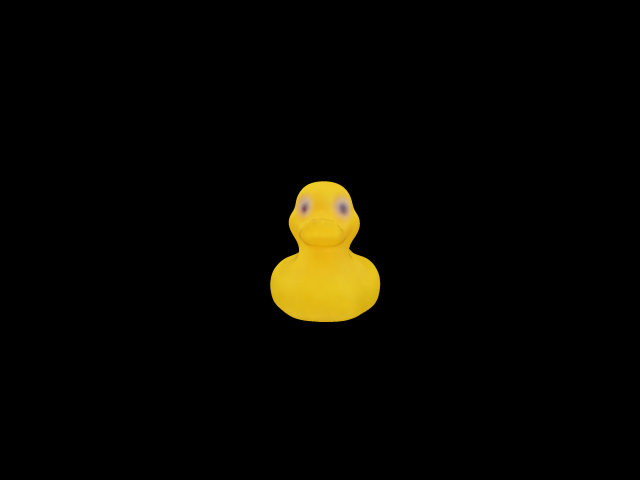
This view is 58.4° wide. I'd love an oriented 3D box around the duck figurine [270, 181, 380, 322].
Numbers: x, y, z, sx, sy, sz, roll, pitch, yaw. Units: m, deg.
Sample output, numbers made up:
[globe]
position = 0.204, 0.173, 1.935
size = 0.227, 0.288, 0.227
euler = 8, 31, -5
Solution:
[duck figurine]
position = 0.004, 0.001, 0.400
size = 0.077, 0.086, 0.104
euler = 1, 11, 4
